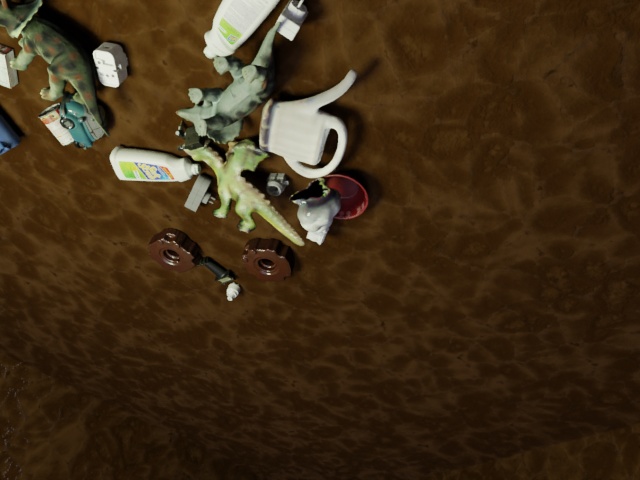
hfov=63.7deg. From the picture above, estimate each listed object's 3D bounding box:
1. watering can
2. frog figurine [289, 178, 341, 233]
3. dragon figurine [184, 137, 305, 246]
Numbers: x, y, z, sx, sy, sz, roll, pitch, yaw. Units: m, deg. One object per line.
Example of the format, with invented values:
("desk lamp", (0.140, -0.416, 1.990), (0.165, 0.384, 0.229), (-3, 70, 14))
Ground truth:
("watering can", (-0.035, -0.291, 1.260), (0.224, 0.106, 0.339), (16, -42, 1))
("frog figurine", (0.004, -0.069, 1.368), (0.123, 0.156, 0.140), (9, 47, 32))
("dragon figurine", (-0.197, -0.157, 1.404), (0.412, 0.237, 0.124), (26, 43, 14))
